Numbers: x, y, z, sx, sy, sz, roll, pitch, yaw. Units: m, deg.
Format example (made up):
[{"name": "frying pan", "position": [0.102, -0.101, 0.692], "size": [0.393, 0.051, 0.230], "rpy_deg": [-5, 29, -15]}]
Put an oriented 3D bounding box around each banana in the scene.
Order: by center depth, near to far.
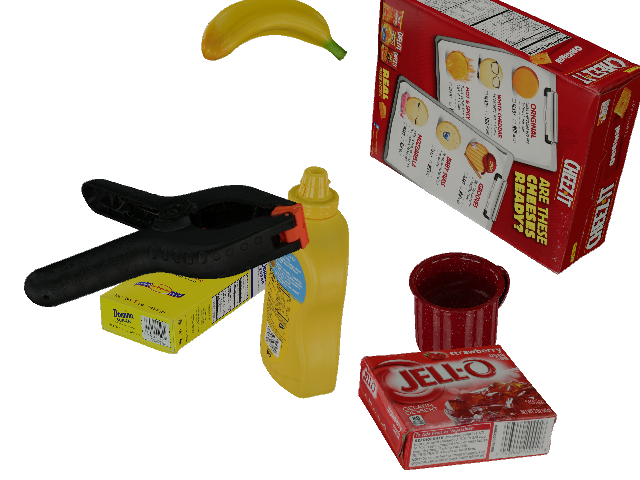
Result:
[{"name": "banana", "position": [-0.051, -0.208, 1.042], "size": [0.197, 0.070, 0.037], "rpy_deg": [-12, -33, -46]}]

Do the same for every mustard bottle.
[{"name": "mustard bottle", "position": [-0.012, 0.028, 0.883], "size": [0.058, 0.192, 0.096], "rpy_deg": [-7, 32, -21]}]

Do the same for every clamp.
[{"name": "clamp", "position": [-0.096, 0.001, 0.658], "size": [0.172, 0.039, 0.120], "rpy_deg": [0, 42, 21]}]

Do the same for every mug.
[{"name": "mug", "position": [0.144, 0.066, 1.067], "size": [0.117, 0.081, 0.093], "rpy_deg": [-29, 43, -29]}]

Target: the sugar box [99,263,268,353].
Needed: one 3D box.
[{"name": "sugar box", "position": [-0.133, 0.049, 1.096], "size": [0.093, 0.048, 0.175], "rpy_deg": [16, 32, 26]}]

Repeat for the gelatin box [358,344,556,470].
[{"name": "gelatin box", "position": [0.074, 0.090, 0.591], "size": [0.089, 0.030, 0.073], "rpy_deg": [-2, 26, -17]}]

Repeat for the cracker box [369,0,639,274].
[{"name": "cracker box", "position": [0.139, -0.099, 0.850], "size": [0.072, 0.164, 0.214], "rpy_deg": [-29, 48, -33]}]
